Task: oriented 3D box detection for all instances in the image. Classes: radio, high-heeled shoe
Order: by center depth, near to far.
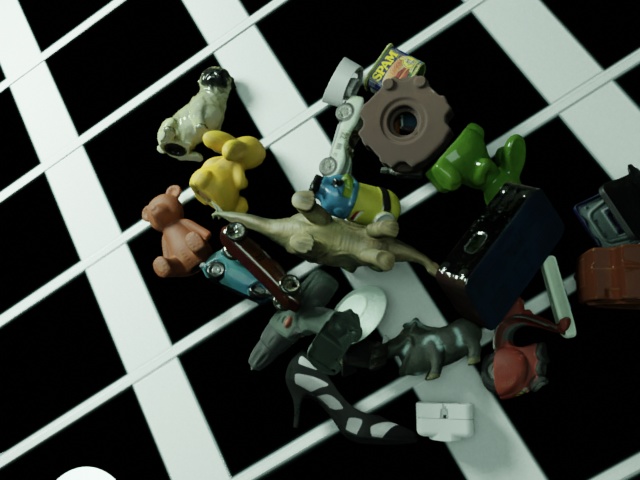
[{"bbox_3d":[0.302,0.022,0.897,0.229,0.131,0.073,-51,33,-11],"label":"radio"},{"bbox_3d":[0.055,0.281,0.966,0.249,0.086,0.145,6,65,10],"label":"high-heeled shoe"}]

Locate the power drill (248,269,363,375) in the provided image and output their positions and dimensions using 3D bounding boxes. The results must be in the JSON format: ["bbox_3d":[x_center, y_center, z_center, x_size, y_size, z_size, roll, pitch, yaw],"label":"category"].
[{"bbox_3d":[-0.024,0.168,0.962,0.086,0.207,0.232,39,81,-21],"label":"power drill"}]

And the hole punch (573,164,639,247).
[{"bbox_3d":[0.514,-0.042,0.911,0.116,0.092,0.142,-17,68,-20],"label":"hole punch"}]

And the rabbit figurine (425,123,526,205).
[{"bbox_3d":[0.302,-0.118,0.981,0.170,0.121,0.159,42,83,2],"label":"rabbit figurine"}]

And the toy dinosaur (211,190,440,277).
[{"bbox_3d":[-0.002,-0.003,0.970,0.472,0.198,0.105,18,78,12],"label":"toy dinosaur"}]

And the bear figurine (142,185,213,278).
[{"bbox_3d":[-0.303,-0.024,1.101,0.120,0.132,0.196,-34,77,3],"label":"bear figurine"}]

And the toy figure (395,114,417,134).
[{"bbox_3d":[0.170,-0.232,1.054,0.155,0.064,0.057,3,116,21],"label":"toy figure"}]

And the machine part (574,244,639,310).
[{"bbox_3d":[0.507,0.061,0.818,0.202,0.201,0.087,-1,80,15],"label":"machine part"}]

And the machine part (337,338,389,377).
[{"bbox_3d":[0.070,0.204,0.957,0.139,0.039,0.084,-17,62,58],"label":"machine part"}]

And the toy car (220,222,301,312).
[{"bbox_3d":[-0.102,0.047,0.961,0.202,0.089,0.053,42,57,13],"label":"toy car"}]

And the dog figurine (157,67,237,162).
[{"bbox_3d":[-0.274,-0.281,1.177,0.172,0.121,0.190,-4,62,11],"label":"dog figurine"}]

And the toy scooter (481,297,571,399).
[{"bbox_3d":[0.343,0.174,0.890,0.135,0.075,0.184,-4,71,39],"label":"toy scooter"}]

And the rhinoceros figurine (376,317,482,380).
[{"bbox_3d":[0.191,0.188,0.943,0.190,0.073,0.112,-16,75,11],"label":"rhinoceros figurine"}]

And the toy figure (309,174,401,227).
[{"bbox_3d":[0.066,-0.074,1.003,0.180,0.082,0.089,22,80,-9],"label":"toy figure"}]

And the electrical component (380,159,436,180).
[{"bbox_3d":[0.173,-0.160,1.043,0.102,0.045,0.078,12,80,18],"label":"electrical component"}]

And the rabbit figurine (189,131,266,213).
[{"bbox_3d":[-0.186,-0.153,1.099,0.122,0.162,0.173,33,70,32],"label":"rabbit figurine"}]

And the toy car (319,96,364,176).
[{"bbox_3d":[0.049,-0.187,1.067,0.056,0.073,0.201,14,82,18],"label":"toy car"}]

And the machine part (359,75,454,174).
[{"bbox_3d":[0.159,-0.215,0.998,0.180,0.056,0.179,0,88,17],"label":"machine part"}]

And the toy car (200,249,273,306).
[{"bbox_3d":[-0.145,0.057,1.049,0.162,0.109,0.103,20,76,14],"label":"toy car"}]
